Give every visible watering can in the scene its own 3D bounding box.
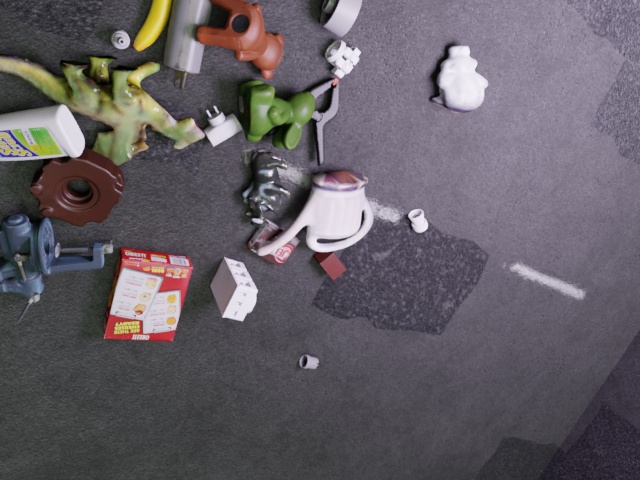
[{"bbox_3d":[0.004,-0.066,1.315,0.349,0.220,0.105,-9,27,-33],"label":"watering can"}]

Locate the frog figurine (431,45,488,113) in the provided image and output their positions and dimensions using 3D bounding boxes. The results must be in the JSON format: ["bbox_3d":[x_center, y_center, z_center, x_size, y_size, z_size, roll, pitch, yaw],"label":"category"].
[{"bbox_3d":[0.370,-0.415,1.333,0.137,0.156,0.125,7,34,-8],"label":"frog figurine"}]

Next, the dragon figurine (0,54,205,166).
[{"bbox_3d":[-0.443,-0.249,1.041,0.411,0.237,0.125,-1,32,-15],"label":"dragon figurine"}]
